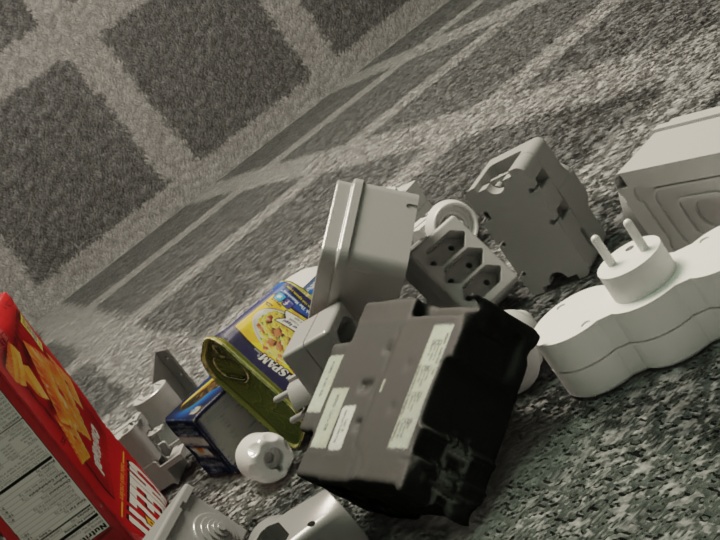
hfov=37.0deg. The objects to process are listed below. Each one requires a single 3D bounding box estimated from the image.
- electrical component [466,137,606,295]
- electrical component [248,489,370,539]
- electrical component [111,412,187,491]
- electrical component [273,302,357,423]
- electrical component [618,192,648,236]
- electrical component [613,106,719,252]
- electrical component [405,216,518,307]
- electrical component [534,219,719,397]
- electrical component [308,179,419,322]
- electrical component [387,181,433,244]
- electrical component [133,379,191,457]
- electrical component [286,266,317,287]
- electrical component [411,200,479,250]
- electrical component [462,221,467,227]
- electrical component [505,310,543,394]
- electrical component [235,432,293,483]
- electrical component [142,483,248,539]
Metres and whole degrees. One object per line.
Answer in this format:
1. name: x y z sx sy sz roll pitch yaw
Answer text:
1. electrical component: 0.124 -0.039 0.742 0.050 0.089 0.055 -25 18 39
2. electrical component: -0.040 0.156 0.585 0.077 0.043 0.079 -39 14 -12
3. electrical component: -0.184 0.157 0.895 0.081 0.063 0.042 -35 12 10
4. electrical component: -0.023 0.079 0.720 0.076 0.083 0.047 -31 15 23
5. electrical component: 0.200 -0.050 0.689 0.055 0.048 0.066 -18 21 32
6. electrical component: 0.208 -0.048 0.592 0.057 0.078 0.113 -45 16 -22
7. electrical component: 0.068 0.011 0.779 0.047 0.066 0.076 -41 -13 -19
8. electrical component: 0.149 0.007 0.560 0.138 0.073 0.052 -29 16 29
9. electrical component: 0.000 0.000 0.753 0.113 0.057 0.078 103 179 -52
10. electrical component: 0.029 -0.044 1.064 0.050 0.055 0.089 -22 20 46
11. electrical component: -0.167 0.129 0.942 0.044 0.065 0.044 -34 14 9
12. electrical component: -0.055 0.036 1.009 0.080 0.051 0.080 -34 14 9
13. electrical component: 0.075 -0.036 0.948 0.066 0.048 0.055 -40 6 -14
14. electrical component: 0.077 -0.010 0.850 0.040 0.046 0.040 -34 14 9
15. electrical component: 0.090 0.044 0.648 0.048 0.048 0.062 -28 8 30
16. electrical component: -0.073 0.133 0.767 0.035 0.035 0.061 -42 12 -24
17. electrical component: -0.113 0.185 0.609 0.099 0.048 0.099 -52 6 25
